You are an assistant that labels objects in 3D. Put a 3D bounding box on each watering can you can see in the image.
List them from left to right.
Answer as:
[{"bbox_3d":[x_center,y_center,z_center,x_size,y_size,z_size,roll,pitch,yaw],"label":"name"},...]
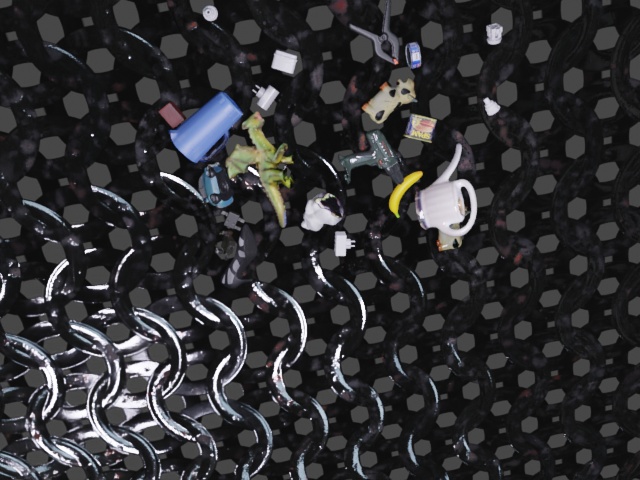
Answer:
[{"bbox_3d":[0.456,-0.173,1.896,0.223,0.103,0.353,-14,68,28],"label":"watering can"}]

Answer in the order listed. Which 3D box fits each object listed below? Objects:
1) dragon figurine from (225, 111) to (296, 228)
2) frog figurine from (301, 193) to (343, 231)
[{"bbox_3d":[-0.220,-0.251,1.851,0.243,0.124,0.405,9,106,10],"label":"dragon figurine"},{"bbox_3d":[0.006,-0.097,1.918,0.137,0.125,0.156,21,142,-20],"label":"frog figurine"}]
